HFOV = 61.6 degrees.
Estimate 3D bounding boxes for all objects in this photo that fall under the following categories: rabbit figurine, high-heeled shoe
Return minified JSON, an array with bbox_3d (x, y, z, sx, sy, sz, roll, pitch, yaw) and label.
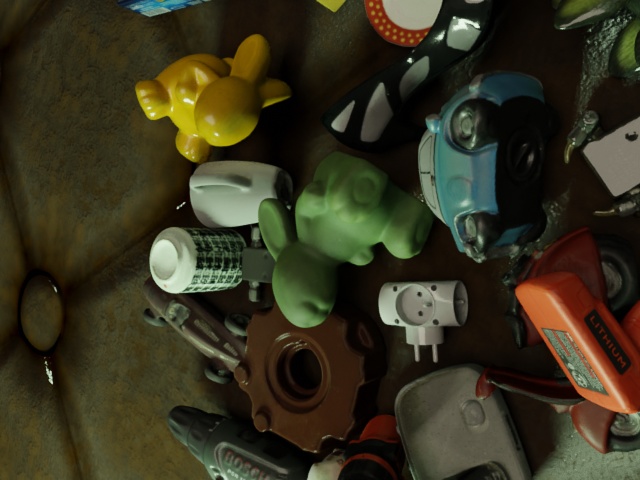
[{"bbox_3d":[-0.001,-0.002,0.543,0.159,0.121,0.170,34,93,46],"label":"rabbit figurine"},{"bbox_3d":[-0.111,-0.154,0.622,0.162,0.121,0.173,-32,30,-8],"label":"rabbit figurine"},{"bbox_3d":[0.081,-0.192,0.500,0.145,0.086,0.248,17,124,13],"label":"high-heeled shoe"}]

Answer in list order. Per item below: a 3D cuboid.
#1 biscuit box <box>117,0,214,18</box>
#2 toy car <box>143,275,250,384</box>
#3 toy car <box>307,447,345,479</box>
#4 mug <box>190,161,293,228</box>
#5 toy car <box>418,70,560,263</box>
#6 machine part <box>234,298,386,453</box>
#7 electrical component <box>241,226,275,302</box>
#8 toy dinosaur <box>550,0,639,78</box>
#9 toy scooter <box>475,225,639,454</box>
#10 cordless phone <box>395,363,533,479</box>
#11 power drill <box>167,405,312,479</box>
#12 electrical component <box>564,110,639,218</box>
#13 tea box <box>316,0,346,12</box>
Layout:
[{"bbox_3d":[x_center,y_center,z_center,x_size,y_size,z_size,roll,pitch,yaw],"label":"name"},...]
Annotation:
[{"bbox_3d":[-0.188,-0.354,0.721,0.203,0.059,0.062,3,92,33],"label":"biscuit box"},{"bbox_3d":[-0.164,0.105,0.702,0.202,0.053,0.089,34,104,30],"label":"toy car"},{"bbox_3d":[0.017,0.325,0.564,0.056,0.073,0.201,1,89,30],"label":"toy car"},{"bbox_3d":[-0.092,-0.061,0.630,0.107,0.109,0.081,-3,73,22],"label":"mug"},{"bbox_3d":[0.142,-0.066,0.485,0.103,0.109,0.161,16,111,56],"label":"toy car"},{"bbox_3d":[-0.013,0.143,0.599,0.180,0.056,0.179,-1,88,32],"label":"machine part"},{"bbox_3d":[-0.065,0.030,0.654,0.063,0.021,0.094,5,91,33],"label":"electrical component"},{"bbox_3d":[0.258,-0.257,0.404,0.199,0.105,0.471,-28,64,34],"label":"toy dinosaur"},{"bbox_3d":[0.194,0.083,0.448,0.135,0.075,0.183,-7,87,23],"label":"toy scooter"},{"bbox_3d":[0.097,0.191,0.449,0.089,0.184,0.146,-26,75,35],"label":"cordless phone"},{"bbox_3d":[-0.104,0.323,0.648,0.232,0.086,0.207,5,84,31],"label":"power drill"},{"bbox_3d":[0.249,-0.063,0.437,0.078,0.045,0.102,-29,74,31],"label":"electrical component"},{"bbox_3d":[-0.013,-0.315,0.541,0.098,0.169,0.068,-44,67,26],"label":"tea box"}]
